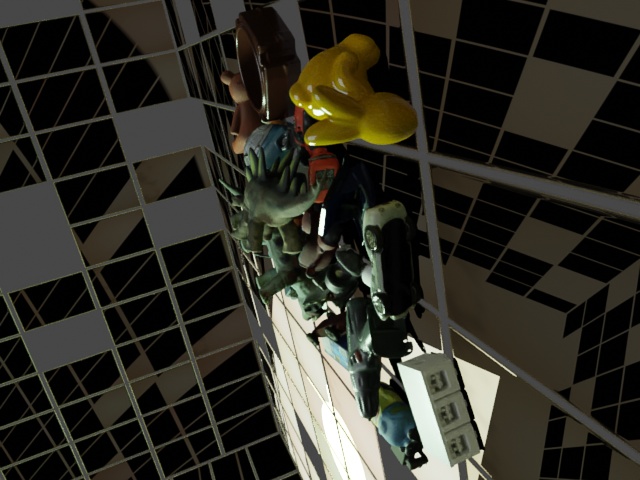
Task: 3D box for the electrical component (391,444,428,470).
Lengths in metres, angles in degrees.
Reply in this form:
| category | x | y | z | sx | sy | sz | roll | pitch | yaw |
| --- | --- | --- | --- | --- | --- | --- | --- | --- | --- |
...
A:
| category | x | y | z | sx | sy | sz | roll | pitch | yaw |
| --- | --- | --- | --- | --- | --- | --- | --- | --- | --- |
| electrical component | 0.176 | 0.416 | 1.093 | 0.102 | 0.045 | 0.078 | -144 | 57 | -63 |

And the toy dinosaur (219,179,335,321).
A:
| category | x | y | z | sx | sy | sz | roll | pitch | yaw |
| --- | --- | --- | --- | --- | --- | --- | --- | --- | --- |
| toy dinosaur | -0.084 | 0.013 | 1.256 | 0.131 | 0.192 | 0.404 | 172 | 77 | -82 |

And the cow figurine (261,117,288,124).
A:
| category | x | y | z | sx | sy | sz | roll | pitch | yaw |
| --- | --- | --- | --- | --- | --- | --- | --- | --- | --- |
| cow figurine | -0.104 | -0.248 | 1.293 | 0.167 | 0.068 | 0.098 | 95 | 163 | -50 |

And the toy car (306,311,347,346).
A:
| category | x | y | z | sx | sy | sz | roll | pitch | yaw |
| --- | --- | --- | --- | --- | --- | --- | --- | --- | --- |
| toy car | 0.032 | 0.198 | 1.224 | 0.053 | 0.089 | 0.202 | 45 | 154 | -1 |

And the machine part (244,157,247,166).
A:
| category | x | y | z | sx | sy | sz | roll | pitch | yaw |
| --- | --- | --- | --- | --- | --- | --- | --- | --- | --- |
| machine part | -0.152 | -0.171 | 1.515 | 0.079 | 0.079 | 0.243 | 110 | 140 | -66 |

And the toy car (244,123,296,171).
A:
| category | x | y | z | sx | sy | sz | roll | pitch | yaw |
| --- | --- | --- | --- | --- | --- | --- | --- | --- | --- |
| toy car | -0.117 | -0.201 | 1.199 | 0.161 | 0.103 | 0.109 | -59 | -2 | 30 |

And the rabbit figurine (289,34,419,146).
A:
| category | x | y | z | sx | sy | sz | roll | pitch | yaw |
| --- | --- | --- | --- | --- | --- | --- | --- | --- | --- |
| rabbit figurine | 0.050 | -0.187 | 0.721 | 0.173 | 0.162 | 0.121 | 42 | 138 | 29 |

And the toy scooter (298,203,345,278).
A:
| category | x | y | z | sx | sy | sz | roll | pitch | yaw |
| --- | --- | --- | --- | --- | --- | --- | --- | --- | --- |
| toy scooter | -0.002 | -0.003 | 1.065 | 0.184 | 0.075 | 0.135 | -105 | 33 | -65 |

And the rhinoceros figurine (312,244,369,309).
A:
| category | x | y | z | sx | sy | sz | roll | pitch | yaw |
| --- | --- | --- | --- | --- | --- | --- | --- | --- | --- |
| rhinoceros figurine | 0.050 | 0.071 | 1.048 | 0.073 | 0.112 | 0.190 | 50 | 171 | 15 |

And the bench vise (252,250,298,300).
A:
| category | x | y | z | sx | sy | sz | roll | pitch | yaw |
| --- | --- | --- | --- | --- | --- | --- | --- | --- | --- |
| bench vise | -0.083 | 0.053 | 1.411 | 0.223 | 0.129 | 0.241 | 127 | 142 | -52 |

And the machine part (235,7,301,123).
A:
| category | x | y | z | sx | sy | sz | roll | pitch | yaw |
| --- | --- | --- | --- | --- | --- | --- | --- | --- | --- |
| machine part | -0.115 | -0.372 | 1.153 | 0.201 | 0.087 | 0.201 | 96 | 153 | -52 |

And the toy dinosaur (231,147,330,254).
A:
| category | x | y | z | sx | sy | sz | roll | pitch | yaw |
| --- | --- | --- | --- | --- | --- | --- | --- | --- | --- |
| toy dinosaur | -0.090 | -0.074 | 1.009 | 0.472 | 0.105 | 0.198 | 18 | 108 | 62 |

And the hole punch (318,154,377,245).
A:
| category | x | y | z | sx | sy | sz | roll | pitch | yaw |
| --- | --- | --- | --- | --- | --- | --- | --- | --- | --- |
| hole punch | 0.058 | -0.063 | 0.920 | 0.142 | 0.092 | 0.116 | 90 | -163 | -58 |

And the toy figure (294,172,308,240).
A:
| category | x | y | z | sx | sy | sz | roll | pitch | yaw |
| --- | --- | --- | --- | --- | --- | --- | --- | --- | --- |
| toy figure | -0.056 | -0.065 | 1.127 | 0.064 | 0.058 | 0.154 | -23 | -61 | -66 |

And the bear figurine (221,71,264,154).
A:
| category | x | y | z | sx | sy | sz | roll | pitch | yaw |
| --- | --- | --- | --- | --- | --- | --- | --- | --- | --- |
| bear figurine | -0.186 | -0.333 | 1.381 | 0.132 | 0.120 | 0.195 | 168 | 86 | -78 |

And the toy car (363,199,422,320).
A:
| category | x | y | z | sx | sy | sz | roll | pitch | yaw |
| --- | --- | --- | --- | --- | --- | --- | --- | --- | --- |
| toy car | 0.112 | 0.036 | 0.840 | 0.056 | 0.073 | 0.201 | 39 | 144 | 57 |

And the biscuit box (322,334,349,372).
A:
| category | x | y | z | sx | sy | sz | roll | pitch | yaw |
| --- | --- | --- | --- | --- | --- | --- | --- | --- | --- |
| biscuit box | 0.062 | 0.252 | 1.269 | 0.203 | 0.063 | 0.059 | -168 | 62 | -72 |

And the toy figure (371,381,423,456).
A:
| category | x | y | z | sx | sy | sz | roll | pitch | yaw |
| --- | --- | --- | --- | --- | --- | --- | --- | --- | --- |
| toy figure | 0.144 | 0.346 | 1.056 | 0.089 | 0.082 | 0.180 | 32 | 179 | -34 |

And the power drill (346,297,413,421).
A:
| category | x | y | z | sx | sy | sz | roll | pitch | yaw |
| --- | --- | --- | --- | --- | --- | --- | --- | --- | --- |
| power drill | 0.103 | 0.204 | 0.991 | 0.207 | 0.086 | 0.232 | 104 | 163 | -65 |
